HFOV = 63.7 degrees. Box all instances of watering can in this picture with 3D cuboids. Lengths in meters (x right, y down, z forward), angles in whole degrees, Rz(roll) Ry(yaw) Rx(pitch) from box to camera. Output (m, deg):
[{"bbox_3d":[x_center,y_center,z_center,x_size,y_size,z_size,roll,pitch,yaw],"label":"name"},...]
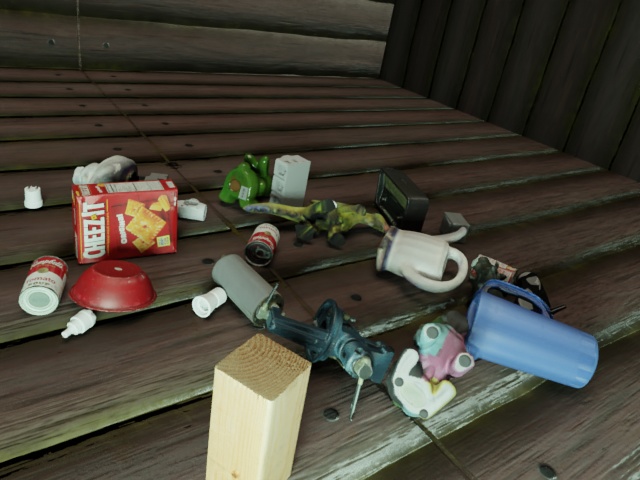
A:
[{"bbox_3d":[0.267,0.026,1.314,0.225,0.102,0.354,17,29,12],"label":"watering can"}]

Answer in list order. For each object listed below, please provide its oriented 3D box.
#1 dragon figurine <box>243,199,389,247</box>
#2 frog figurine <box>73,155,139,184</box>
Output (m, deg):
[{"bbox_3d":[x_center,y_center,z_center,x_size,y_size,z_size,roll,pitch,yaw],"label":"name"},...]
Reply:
[{"bbox_3d":[0.004,-0.073,1.456,0.410,0.121,0.245,13,10,1],"label":"dragon figurine"},{"bbox_3d":[-0.588,-0.184,1.411,0.159,0.120,0.141,23,47,0],"label":"frog figurine"}]
